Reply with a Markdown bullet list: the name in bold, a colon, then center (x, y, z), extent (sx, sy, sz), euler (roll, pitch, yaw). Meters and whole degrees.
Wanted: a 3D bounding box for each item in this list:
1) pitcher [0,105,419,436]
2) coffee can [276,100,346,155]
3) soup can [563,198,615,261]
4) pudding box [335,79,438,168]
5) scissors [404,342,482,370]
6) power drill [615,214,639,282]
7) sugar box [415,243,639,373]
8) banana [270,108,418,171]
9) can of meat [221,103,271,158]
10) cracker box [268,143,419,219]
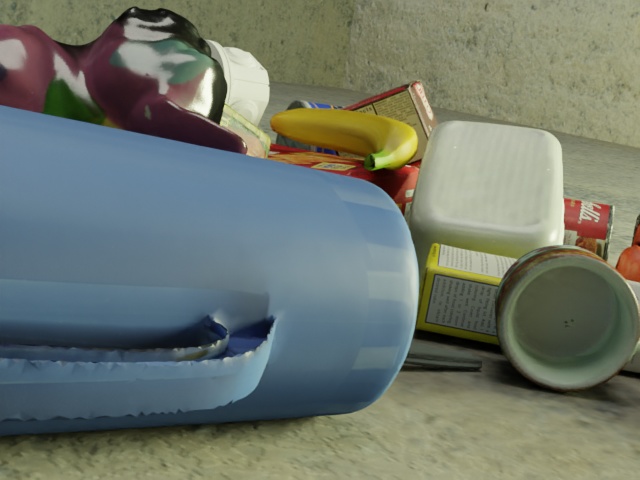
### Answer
- **pitcher**: center (-0.080, 0.020, 0.421), extent (0.242, 0.149, 0.145), euler (6, -30, -30)
- **coffee can**: center (0.037, -0.079, 1.051), extent (0.140, 0.103, 0.103), euler (4, 12, -21)
- **soup can**: center (0.182, -0.003, 0.870), extent (0.102, 0.068, 0.068), euler (10, 11, 12)
- **pudding box**: center (0.065, -0.076, 0.957), extent (0.090, 0.113, 0.039), euler (-17, 11, 27)
- **scissors**: center (-0.012, 0.038, 0.566), extent (0.201, 0.016, 0.096), euler (1, 43, -33)
- **power drill**: center (0.329, 0.025, 0.864), extent (0.184, 0.057, 0.187), euler (10, 11, 10)
- **sugar box**: center (0.150, 0.044, 0.666), extent (0.176, 0.048, 0.093), euler (13, 11, 6)
- **banana**: center (0.026, -0.085, 0.859), extent (0.069, 0.037, 0.198), euler (5, 10, -26)
- **can of meat**: center (-0.083, -0.049, 0.758), extent (0.058, 0.084, 0.102), euler (-1, -21, 33)
- **cracker box**: center (-0.037, -0.043, 0.893), extent (0.214, 0.072, 0.164), euler (13, 12, 26)
